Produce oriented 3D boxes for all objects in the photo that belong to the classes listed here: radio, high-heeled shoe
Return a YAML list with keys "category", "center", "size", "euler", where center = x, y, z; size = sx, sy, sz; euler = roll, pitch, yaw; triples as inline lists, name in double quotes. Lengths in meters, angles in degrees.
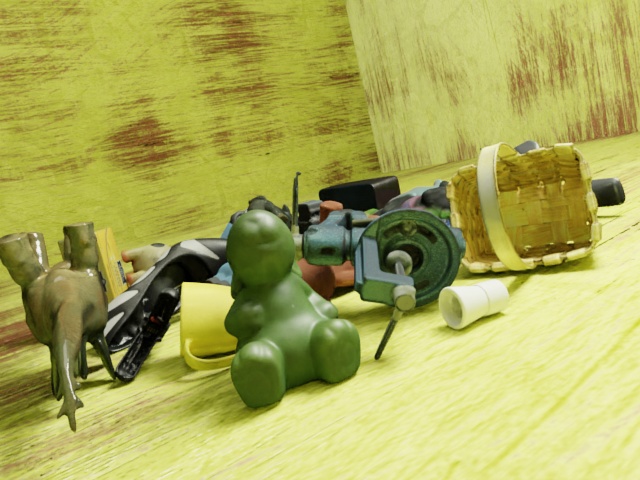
- category: "radio"
  center: [0.091, -0.064, 1.197]
  size: [0.073, 0.131, 0.230]
  euler: [-17, 9, -27]
- category: "high-heeled shoe"
  center: [-0.220, 0.078, 0.816]
  size: [0.249, 0.086, 0.145]
  euler: [-25, 29, 2]

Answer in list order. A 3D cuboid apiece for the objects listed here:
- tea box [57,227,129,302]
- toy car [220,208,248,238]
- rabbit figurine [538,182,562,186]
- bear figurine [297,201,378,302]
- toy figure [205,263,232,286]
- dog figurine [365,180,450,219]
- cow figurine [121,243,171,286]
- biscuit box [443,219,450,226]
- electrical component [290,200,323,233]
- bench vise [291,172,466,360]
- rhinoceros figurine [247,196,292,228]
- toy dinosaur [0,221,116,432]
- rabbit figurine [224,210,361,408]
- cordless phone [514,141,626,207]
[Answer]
- category: "tea box"
  center: [-0.384, 0.069, 0.934]
  size: [0.068, 0.169, 0.098]
  euler: [-15, 9, -3]
- category: "toy car"
  center: [-0.155, 0.025, 1.067]
  size: [0.103, 0.161, 0.109]
  euler: [28, -18, -4]
- category: "rabbit figurine"
  center: [0.298, -0.049, 0.865]
  size: [0.173, 0.121, 0.162]
  euler: [-32, 15, 3]
- category: "bear figurine"
  center: [0.007, 0.024, 0.781]
  size: [0.120, 0.131, 0.196]
  euler: [21, 17, 23]
- category: "toy figure"
  center: [-0.100, 0.057, 0.845]
  size: [0.180, 0.082, 0.089]
  euler: [-18, -35, -52]
- category: "dog figurine"
  center: [0.145, -0.028, 0.992]
  size: [0.219, 0.108, 0.191]
  euler: [-18, 11, 1]
- category: "cow figurine"
  center: [-0.291, 0.053, 1.064]
  size: [0.127, 0.085, 0.194]
  euler: [-15, -15, 3]
- category: "biscuit box"
  center: [0.162, 0.017, 0.803]
  size: [0.063, 0.059, 0.202]
  euler: [-11, 9, 21]
- category: "electrical component"
  center: [-0.002, -0.003, 0.937]
  size: [0.058, 0.134, 0.115]
  euler: [-17, 7, -22]
- category: "bench vise"
  center: [0.062, 0.020, 0.609]
  size: [0.224, 0.128, 0.241]
  euler: [12, 18, 0]
- category: "rhinoceros figurine"
  center: [-0.074, -0.023, 1.049]
  size: [0.112, 0.073, 0.190]
  euler: [45, 9, 35]
- category: "toy dinosaur"
  center: [-0.302, 0.079, 0.642]
  size: [0.105, 0.198, 0.472]
  euler: [-15, 9, -19]
- category: "rabbit figurine"
  center: [-0.040, 0.050, 0.534]
  size: [0.121, 0.170, 0.159]
  euler: [-14, 9, -7]
- category: "cordless phone"
  center: [0.413, -0.106, 0.919]
  size: [0.089, 0.146, 0.184]
  euler: [-28, 12, -30]
